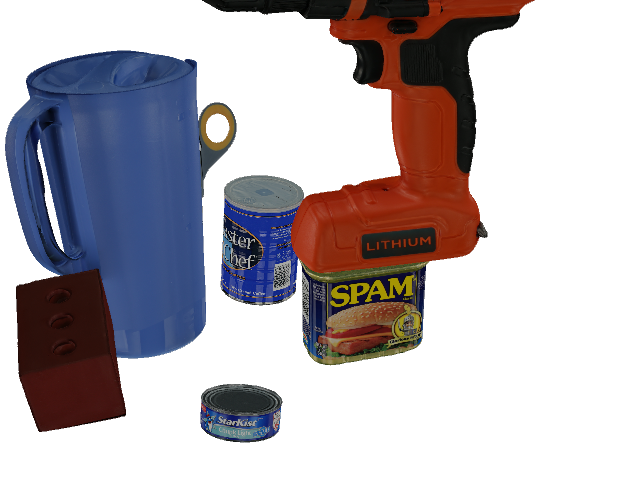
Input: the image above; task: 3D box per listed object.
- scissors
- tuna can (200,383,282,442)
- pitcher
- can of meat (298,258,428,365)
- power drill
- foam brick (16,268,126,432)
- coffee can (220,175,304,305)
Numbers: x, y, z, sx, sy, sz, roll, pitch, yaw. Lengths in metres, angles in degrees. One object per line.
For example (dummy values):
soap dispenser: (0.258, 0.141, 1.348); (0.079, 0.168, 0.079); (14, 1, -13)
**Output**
scissors: (-0.119, -0.064, 1.142); (0.096, 0.202, 0.016); (-16, -4, -22)
tuna can: (-0.084, 0.182, 1.127); (0.086, 0.034, 0.086); (5, 12, -1)
pitcher: (-0.165, -0.026, 0.876); (0.149, 0.243, 0.145); (-6, 24, -8)
can of meat: (0.034, 0.047, 0.857); (0.102, 0.084, 0.057); (-8, 29, -14)
power drill: (0.024, -0.076, 0.554); (0.184, 0.188, 0.057); (-5, 32, -12)
foam brick: (-0.149, 0.065, 0.632); (0.053, 0.051, 0.078); (-12, 41, -9)
coffee can: (-0.077, -0.001, 1.393); (0.103, 0.140, 0.103); (4, 27, -2)
